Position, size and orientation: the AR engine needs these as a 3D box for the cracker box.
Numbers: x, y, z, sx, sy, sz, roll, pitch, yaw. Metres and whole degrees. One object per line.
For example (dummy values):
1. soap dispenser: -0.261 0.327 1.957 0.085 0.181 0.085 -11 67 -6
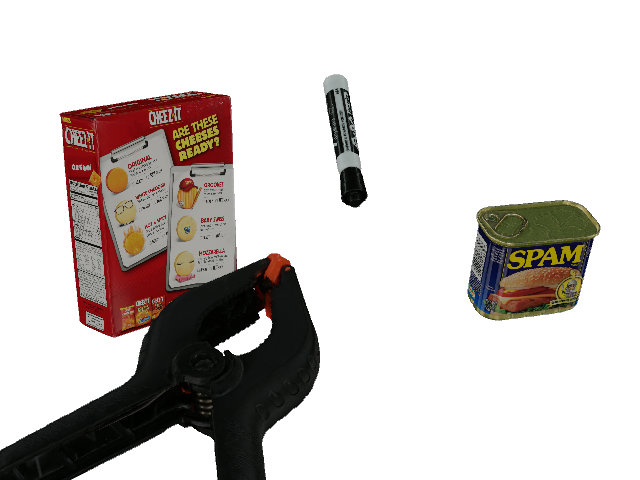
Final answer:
1. cracker box: -0.165 -0.031 1.057 0.072 0.214 0.163 14 22 42

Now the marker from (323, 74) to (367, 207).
1. marker: 0.018 -0.074 0.788 0.020 0.121 0.020 -5 -36 -4

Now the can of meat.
1. can of meat: 0.181 0.018 0.921 0.102 0.084 0.057 -5 35 -14

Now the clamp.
1. clamp: -0.042 0.071 0.447 0.120 0.039 0.171 25 48 19
